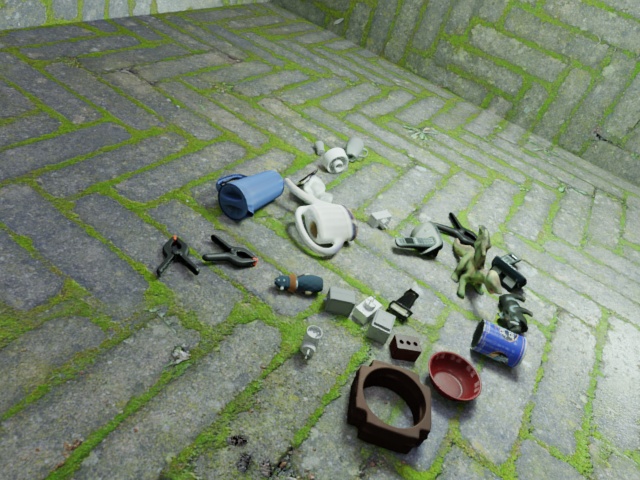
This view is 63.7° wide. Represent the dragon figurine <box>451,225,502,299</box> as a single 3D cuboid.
[{"bbox_3d":[0.556,0.055,1.831,0.122,0.237,0.420,7,40,-10],"label":"dragon figurine"}]

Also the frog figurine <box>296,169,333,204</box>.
[{"bbox_3d":[-0.017,-0.172,1.983,0.158,0.121,0.140,56,26,-12],"label":"frog figurine"}]

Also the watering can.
[{"bbox_3d":[0.006,-0.093,1.847,0.225,0.102,0.355,-3,55,-28],"label":"watering can"}]
